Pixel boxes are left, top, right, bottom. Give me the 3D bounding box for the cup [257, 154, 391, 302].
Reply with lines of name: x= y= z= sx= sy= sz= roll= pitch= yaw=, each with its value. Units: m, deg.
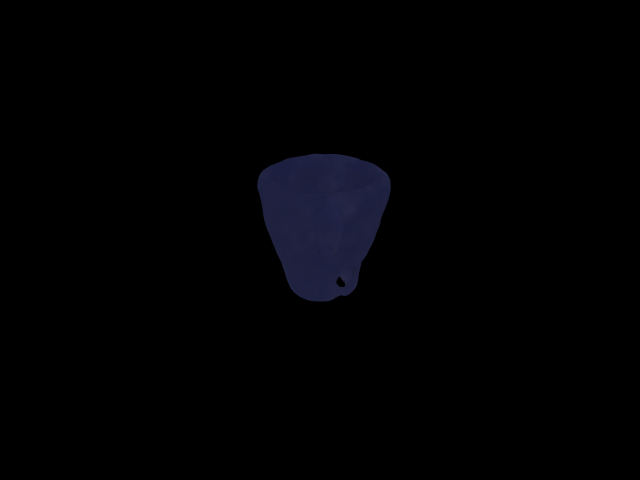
cup: x=0.004 y=0.001 z=0.400 sx=0.091 sy=0.095 sz=0.117 roll=-2 pitch=27 yaw=-3
